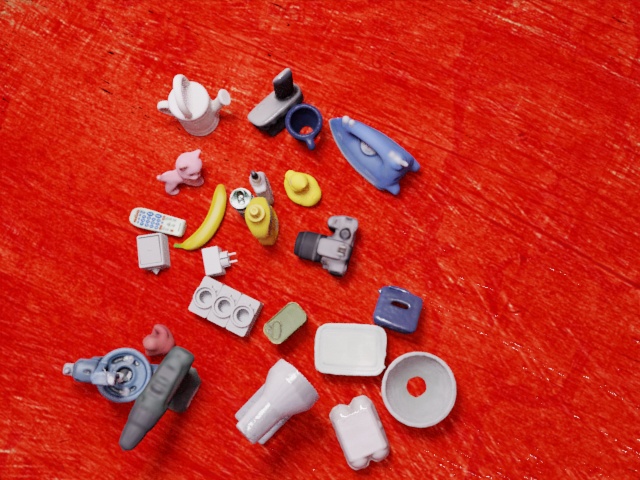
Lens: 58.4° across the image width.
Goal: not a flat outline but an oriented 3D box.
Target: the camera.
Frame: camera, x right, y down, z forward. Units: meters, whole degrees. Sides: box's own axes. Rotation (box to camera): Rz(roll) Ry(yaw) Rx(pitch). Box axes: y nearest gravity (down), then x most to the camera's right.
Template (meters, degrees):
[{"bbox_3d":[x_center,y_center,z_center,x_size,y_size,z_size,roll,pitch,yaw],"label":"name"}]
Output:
[{"bbox_3d":[0.013,0.005,1.362,0.136,0.101,0.143,13,82,5],"label":"camera"}]

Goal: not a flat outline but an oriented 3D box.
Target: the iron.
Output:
[{"bbox_3d":[0.117,-0.231,1.374,0.258,0.141,0.119,40,85,8],"label":"iron"}]

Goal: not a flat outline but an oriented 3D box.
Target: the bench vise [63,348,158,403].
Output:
[{"bbox_3d":[-0.480,0.312,1.279,0.207,0.220,0.121,-13,80,1],"label":"bench vise"}]

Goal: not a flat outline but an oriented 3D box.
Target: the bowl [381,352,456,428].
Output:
[{"bbox_3d":[0.223,0.339,1.311,0.167,0.075,0.167,0,81,3],"label":"bowl"}]

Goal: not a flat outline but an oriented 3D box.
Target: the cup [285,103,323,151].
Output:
[{"bbox_3d":[-0.032,-0.266,1.411,0.091,0.095,0.118,-18,80,0],"label":"cup"}]

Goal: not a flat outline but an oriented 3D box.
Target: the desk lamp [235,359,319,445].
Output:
[{"bbox_3d":[-0.100,0.363,1.254,0.118,0.213,0.203,43,86,9],"label":"desk lamp"}]

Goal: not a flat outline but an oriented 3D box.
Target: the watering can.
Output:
[{"bbox_3d":[-0.307,-0.334,1.387,0.173,0.194,0.101,-26,80,-1],"label":"watering can"}]

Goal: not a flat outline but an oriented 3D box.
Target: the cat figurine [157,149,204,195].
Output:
[{"bbox_3d":[-0.337,-0.169,1.401,0.128,0.118,0.067,-22,80,0],"label":"cat figurine"}]

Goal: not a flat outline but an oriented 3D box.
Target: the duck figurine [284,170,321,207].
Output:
[{"bbox_3d":[-0.045,-0.131,1.395,0.104,0.086,0.077,41,85,9],"label":"duck figurine"}]

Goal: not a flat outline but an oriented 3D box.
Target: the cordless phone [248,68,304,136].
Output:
[{"bbox_3d":[-0.113,-0.342,1.382,0.147,0.185,0.094,-45,81,-4],"label":"cordless phone"}]

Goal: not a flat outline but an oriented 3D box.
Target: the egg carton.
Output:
[{"bbox_3d":[0.092,0.438,1.305,0.107,0.069,0.150,-24,80,-1],"label":"egg carton"}]

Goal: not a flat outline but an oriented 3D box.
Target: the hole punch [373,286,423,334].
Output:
[{"bbox_3d":[0.179,0.160,1.333,0.108,0.091,0.101,17,82,6],"label":"hole punch"}]

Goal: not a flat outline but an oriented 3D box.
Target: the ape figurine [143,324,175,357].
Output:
[{"bbox_3d":[-0.387,0.242,1.351,0.076,0.092,0.078,38,85,8],"label":"ape figurine"}]

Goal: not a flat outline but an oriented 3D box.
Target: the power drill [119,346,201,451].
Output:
[{"bbox_3d":[-0.342,0.346,1.272,0.075,0.208,0.230,26,83,7],"label":"power drill"}]

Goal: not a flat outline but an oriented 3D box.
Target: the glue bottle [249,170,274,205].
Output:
[{"bbox_3d":[-0.143,-0.134,1.356,0.037,0.173,0.078,-21,80,0],"label":"glue bottle"}]
